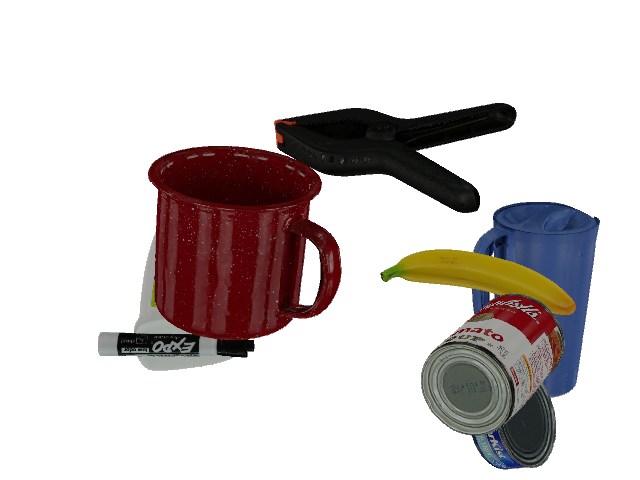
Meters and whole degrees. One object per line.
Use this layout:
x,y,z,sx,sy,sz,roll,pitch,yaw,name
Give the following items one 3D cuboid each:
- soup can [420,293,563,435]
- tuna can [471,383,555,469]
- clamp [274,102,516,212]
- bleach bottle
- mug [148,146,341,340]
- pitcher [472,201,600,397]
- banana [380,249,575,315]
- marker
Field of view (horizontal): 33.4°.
0.120,0.085,0.738,0.069,0.068,0.102,0,16,32,soup can
0.167,0.156,0.930,0.085,0.086,0.034,0,-13,-46,tuna can
0.063,-0.087,0.932,0.210,0.036,0.164,12,36,24,clamp
-0.140,0.024,1.105,0.102,0.068,0.251,-6,37,-5,bleach bottle
-0.039,0.005,0.581,0.117,0.081,0.093,19,27,27,mug
0.278,0.079,1.391,0.149,0.243,0.144,5,20,16,pitcher
0.164,0.041,1.106,0.198,0.037,0.069,8,39,11,banana
-0.112,0.081,0.833,0.121,0.020,0.020,0,0,3,marker
